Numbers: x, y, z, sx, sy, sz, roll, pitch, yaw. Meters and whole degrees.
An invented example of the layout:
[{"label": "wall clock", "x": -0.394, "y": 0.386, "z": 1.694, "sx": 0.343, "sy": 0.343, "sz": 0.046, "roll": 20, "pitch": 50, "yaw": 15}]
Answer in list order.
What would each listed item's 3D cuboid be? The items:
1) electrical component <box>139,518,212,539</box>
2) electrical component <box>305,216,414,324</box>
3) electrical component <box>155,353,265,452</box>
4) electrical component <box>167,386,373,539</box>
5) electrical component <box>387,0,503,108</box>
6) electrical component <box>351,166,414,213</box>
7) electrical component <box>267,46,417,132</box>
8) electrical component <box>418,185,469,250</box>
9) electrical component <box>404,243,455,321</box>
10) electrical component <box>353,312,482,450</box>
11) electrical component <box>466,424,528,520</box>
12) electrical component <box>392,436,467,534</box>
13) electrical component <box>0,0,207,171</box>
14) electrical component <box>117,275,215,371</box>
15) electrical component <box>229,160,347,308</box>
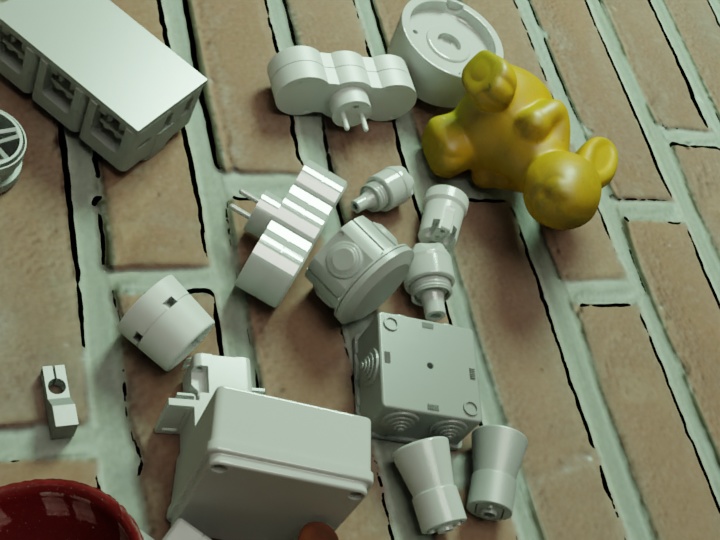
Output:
[{"label": "electrical component", "x": -0.136, "y": 0.187, "z": 0.673, "sx": 0.077, "sy": 0.047, "sz": 0.065, "roll": 36, "pitch": 49, "yaw": 0}, {"label": "electrical component", "x": 0.000, "y": 0.000, "z": 0.852, "sx": 0.051, "sy": 0.080, "sz": 0.080, "roll": 45, "pitch": 50, "yaw": 16}, {"label": "electrical component", "x": -0.101, "y": 0.095, "z": 0.760, "sx": 0.081, "sy": 0.042, "sz": 0.063, "roll": 8, "pitch": 51, "yaw": -22}, {"label": "electrical component", "x": -0.060, "y": 0.134, "z": 0.708, "sx": 0.109, "sy": 0.108, "sz": 0.056, "roll": 15, "pitch": 49, "yaw": -17}, {"label": "electrical component", "x": 0.078, "y": -0.207, "z": 1.048, "sx": 0.108, "sy": 0.060, "sz": 0.108, "roll": 13, "pitch": 53, "yaw": -18}, {"label": "electrical component", "x": 0.017, "y": -0.066, "z": 0.937, "sx": 0.061, "sy": 0.035, "sz": 0.035, "roll": -31, "pitch": 74, "yaw": -35}, {"label": "electrical component", "x": -0.012, "y": -0.154, "z": 0.972, "sx": 0.138, "sy": 0.052, "sz": 0.073, "roll": 0, "pitch": 58, "yaw": -27}, {"label": "electrical component", "x": 0.072, "y": -0.045, "z": 0.947, "sx": 0.040, "sy": 0.040, "sz": 0.046, "roll": 23, "pitch": 56, "yaw": -10}, {"label": "electrical component", "x": 0.058, "y": 0.012, "z": 0.896, "sx": 0.043, "sy": 0.043, "sz": 0.062, "roll": 6, "pitch": 57, "yaw": -23}, {"label": "electrical component", "x": 0.045, "y": 0.085, "z": 0.834, "sx": 0.100, "sy": 0.048, "sz": 0.099, "roll": 12, "pitch": 53, "yaw": -19}, {"label": "electrical component", "x": 0.102, "y": 0.156, "z": 0.818, "sx": 0.044, "sy": 0.044, "sz": 0.065, "roll": 22, "pitch": 55, "yaw": -11}, {"label": "electrical component", "x": 0.053, "y": 0.160, "z": 0.791, "sx": 0.044, "sy": 0.044, "sz": 0.065, "roll": -4, "pitch": 65, "yaw": -29}, {"label": "electrical component", "x": -0.215, "y": -0.160, "z": 0.870, "sx": 0.150, "sy": 0.061, "sz": 0.089, "roll": 39, "pitch": 49, "yaw": 4}, {"label": "electrical component", "x": -0.138, "y": 0.039, "z": 0.773, "sx": 0.047, "sy": 0.055, "sz": 0.055, "roll": 44, "pitch": 50, "yaw": 3}, {"label": "electrical component", "x": -0.069, "y": -0.040, "z": 0.863, "sx": 0.074, "sy": 0.052, "sz": 0.138, "roll": 30, "pitch": 49, "yaw": -4}]
